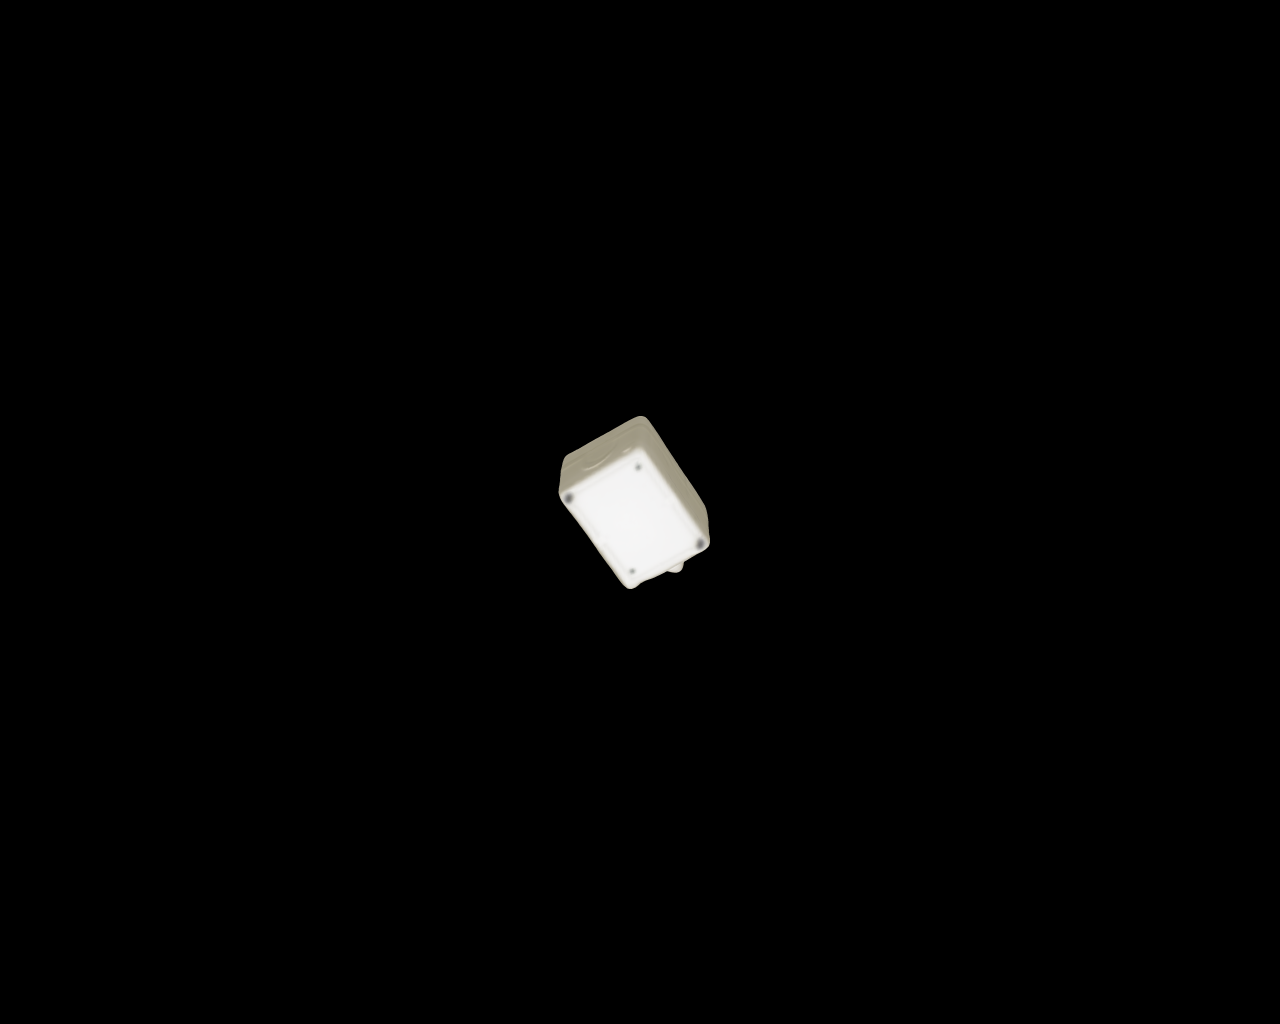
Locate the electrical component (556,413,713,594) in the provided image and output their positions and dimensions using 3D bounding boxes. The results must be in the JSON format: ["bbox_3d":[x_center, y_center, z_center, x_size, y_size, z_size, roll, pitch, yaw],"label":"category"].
[{"bbox_3d":[0.001,-0.003,0.650,0.061,0.096,0.061,-29,24,14],"label":"electrical component"}]
